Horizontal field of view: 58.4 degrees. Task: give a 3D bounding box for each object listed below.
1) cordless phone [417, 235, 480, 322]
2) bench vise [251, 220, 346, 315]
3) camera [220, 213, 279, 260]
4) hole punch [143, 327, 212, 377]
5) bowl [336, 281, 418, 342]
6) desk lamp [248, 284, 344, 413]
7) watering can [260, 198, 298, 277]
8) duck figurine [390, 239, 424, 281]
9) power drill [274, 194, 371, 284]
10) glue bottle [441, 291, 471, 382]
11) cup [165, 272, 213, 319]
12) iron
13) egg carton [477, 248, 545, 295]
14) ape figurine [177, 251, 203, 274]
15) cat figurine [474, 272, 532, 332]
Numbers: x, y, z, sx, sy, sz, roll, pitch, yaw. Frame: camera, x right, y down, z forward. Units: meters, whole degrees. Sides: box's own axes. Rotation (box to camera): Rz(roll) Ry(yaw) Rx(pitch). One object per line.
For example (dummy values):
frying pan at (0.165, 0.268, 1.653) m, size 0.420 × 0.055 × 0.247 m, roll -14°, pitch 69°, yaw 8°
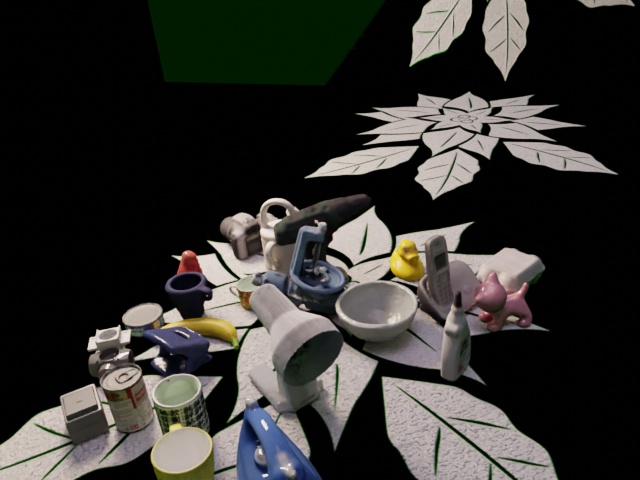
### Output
cordless phone at (0.271, 0.064, 1.194) m, size 0.148 × 0.185 × 0.093 m, roll -27°, pitch 35°, yaw -34°
bench vise at (-0.042, 0.068, 1.205) m, size 0.207 × 0.220 × 0.121 m, roll -10°, pitch 29°, yaw -7°
camera at (-0.197, -0.031, 1.544) m, size 0.143 × 0.101 × 0.136 m, roll -26°, pitch 34°, yaw -33°
hole punch at (-0.279, 0.207, 1.127) m, size 0.108 × 0.091 × 0.101 m, roll 18°, pitch 36°, yaw 36°
bowl at (0.116, 0.156, 1.168) m, size 0.167 × 0.075 × 0.167 m, roll -4°, pitch 28°, yaw 2°
desk lamp at (-0.054, 0.191, 0.986) m, size 0.118 × 0.214 × 0.202 m, roll -23°, pitch 33°, yaw -29°
watering can at (-0.094, -0.017, 1.399) m, size 0.101 × 0.194 × 0.172 m, roll -6°, pitch 28°, yaw 0°
duck figurine at (0.206, 0.038, 1.360) m, size 0.078 × 0.086 × 0.104 m, roll -14°, pitch 29°, yaw -16°
power drill at (0.012, 0.005, 1.326) m, size 0.230 × 0.209 × 0.075 m, roll -11°, pitch 29°, yaw -10°
glue bottle at (0.244, 0.165, 1.024) m, size 0.037 × 0.173 × 0.078 m, roll 12°, pitch 33°, yaw 30°
cup at (-0.276, 0.133, 1.260) m, size 0.117 × 0.095 × 0.092 m, roll 12°, pitch 33°, yaw 29°
iron at (-0.074, 0.312, 0.842) m, size 0.119 × 0.142 × 0.257 m, roll -17°, pitch 30°, yaw -21°
egg carton at (0.421, 0.075, 1.270) m, size 0.151 × 0.069 × 0.107 m, roll -28°, pitch 36°, yaw -36°
ape figurine at (-0.312, 0.069, 1.387) m, size 0.076 × 0.092 × 0.078 m, roll 2°, pitch 29°, yaw 13°
cat figurine at (0.362, 0.119, 1.148) m, size 0.128 × 0.118 × 0.067 m, roll -10°, pitch 29°, yaw -8°
